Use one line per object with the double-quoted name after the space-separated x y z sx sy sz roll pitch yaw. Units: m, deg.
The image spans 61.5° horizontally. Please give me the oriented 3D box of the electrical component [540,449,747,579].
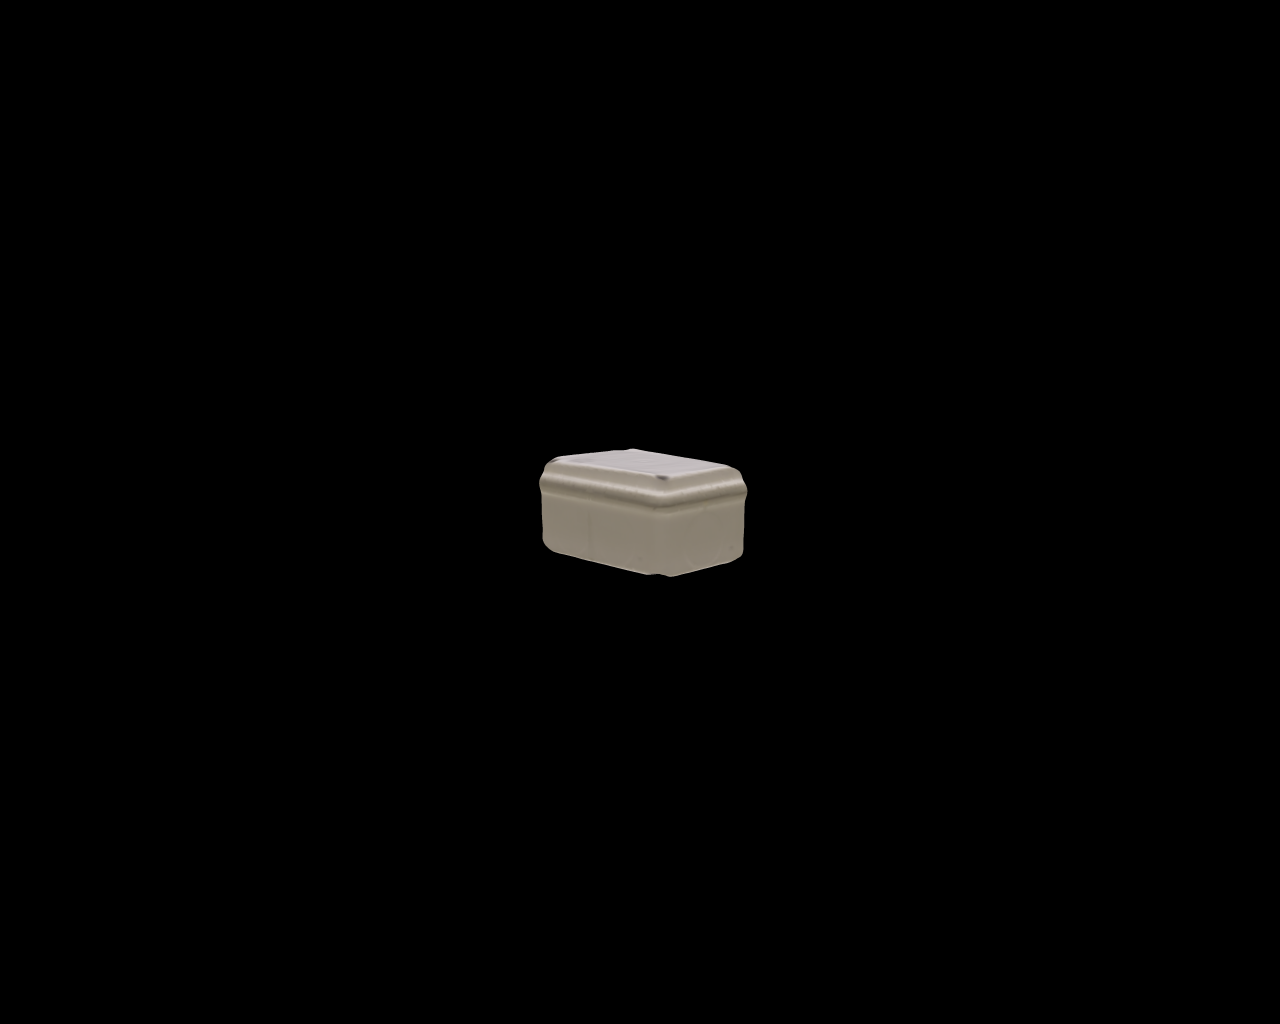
0.001 -0.003 0.650 0.078 0.057 0.113 -10 15 -42 "electrical component"
